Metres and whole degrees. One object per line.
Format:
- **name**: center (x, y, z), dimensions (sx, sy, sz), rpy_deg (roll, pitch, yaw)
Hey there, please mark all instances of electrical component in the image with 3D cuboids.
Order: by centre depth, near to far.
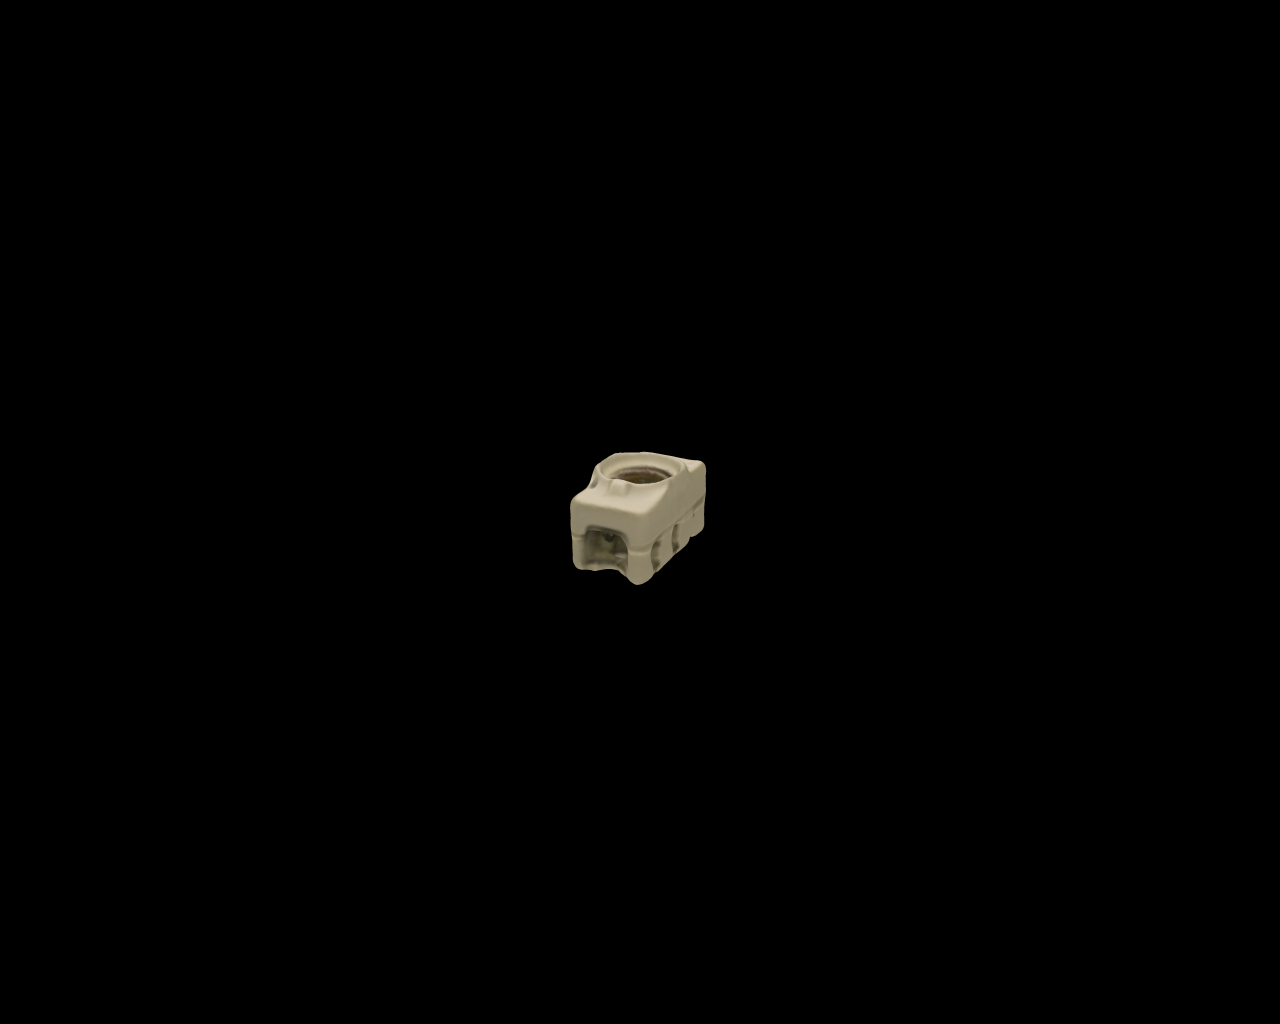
- **electrical component**: center (0.001, -0.003, 0.650), dimensions (0.050, 0.055, 0.090), rpy_deg (12, 27, 25)
